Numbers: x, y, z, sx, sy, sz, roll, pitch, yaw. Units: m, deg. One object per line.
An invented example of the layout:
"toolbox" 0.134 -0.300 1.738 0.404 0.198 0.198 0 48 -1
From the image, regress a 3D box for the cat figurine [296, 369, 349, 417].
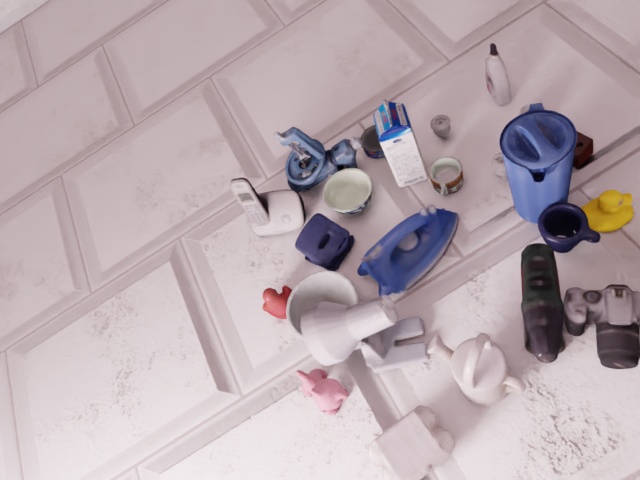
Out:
"cat figurine" 0.003 0.300 1.147 0.127 0.118 0.067 31 77 32

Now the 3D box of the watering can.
"watering can" 0.279 0.227 1.030 0.172 0.195 0.101 -1 62 21

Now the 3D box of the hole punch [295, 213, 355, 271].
"hole punch" 0.012 0.005 1.322 0.100 0.091 0.109 25 74 31

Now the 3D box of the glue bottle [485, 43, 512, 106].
"glue bottle" 0.409 -0.393 1.331 0.037 0.174 0.078 -28 56 6

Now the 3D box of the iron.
"iron" 0.190 -0.002 1.224 0.258 0.142 0.118 -42 56 -4

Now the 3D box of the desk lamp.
"desk lamp" 0.090 0.179 1.121 0.203 0.214 0.118 -16 58 13

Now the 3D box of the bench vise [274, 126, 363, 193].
"bench vise" -0.012 -0.220 1.377 0.207 0.220 0.121 -35 56 1

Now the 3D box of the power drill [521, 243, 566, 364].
"power drill" 0.399 0.133 1.025 0.075 0.209 0.229 -6 61 19

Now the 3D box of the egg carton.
"egg carton" 0.169 0.387 1.062 0.150 0.070 0.107 -38 56 -1

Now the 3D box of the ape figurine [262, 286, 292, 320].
"ape figurine" -0.099 0.136 1.294 0.077 0.092 0.076 -26 56 7

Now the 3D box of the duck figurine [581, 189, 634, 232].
"duck figurine" 0.569 -0.066 1.140 0.104 0.086 0.077 -12 59 16

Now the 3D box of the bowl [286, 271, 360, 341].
"bowl" 0.015 0.155 1.248 0.167 0.075 0.167 -10 60 17

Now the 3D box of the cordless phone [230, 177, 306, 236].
"cordless phone" -0.125 -0.091 1.373 0.147 0.185 0.094 -10 60 17

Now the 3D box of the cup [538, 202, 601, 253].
"cup" 0.493 -0.010 1.134 0.117 0.095 0.092 25 75 31

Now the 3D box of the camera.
"camera" 0.516 0.156 1.030 0.142 0.101 0.137 -1 63 22
